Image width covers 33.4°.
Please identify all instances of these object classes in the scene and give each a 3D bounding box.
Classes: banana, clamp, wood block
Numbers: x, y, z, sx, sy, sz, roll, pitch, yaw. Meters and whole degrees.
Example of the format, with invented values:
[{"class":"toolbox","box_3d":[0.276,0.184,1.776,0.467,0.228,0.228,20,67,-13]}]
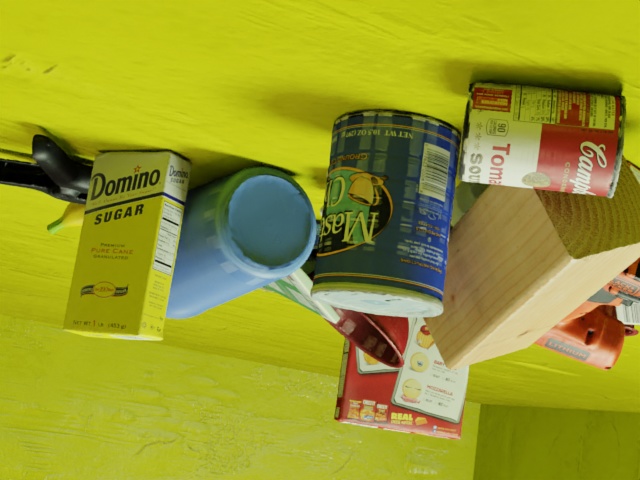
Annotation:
[{"class":"banana","box_3d":[-0.204,-0.023,1.213,0.197,0.037,0.070,10,147,-27]},{"class":"clamp","box_3d":[-0.255,-0.063,1.075,0.165,0.036,0.209,-5,165,44]},{"class":"wood block","box_3d":[0.160,0.016,0.836,0.090,0.090,0.206,-12,157,-26]}]

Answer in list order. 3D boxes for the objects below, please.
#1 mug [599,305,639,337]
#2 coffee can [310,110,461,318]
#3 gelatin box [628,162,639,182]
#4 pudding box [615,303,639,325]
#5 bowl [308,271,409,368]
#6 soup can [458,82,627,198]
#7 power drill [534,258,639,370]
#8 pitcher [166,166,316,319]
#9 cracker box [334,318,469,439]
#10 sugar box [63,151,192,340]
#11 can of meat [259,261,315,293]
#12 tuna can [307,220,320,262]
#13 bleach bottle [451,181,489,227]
[{"class":"mug","box_3d":[0.307,0.062,1.205,0.093,0.081,0.117,11,168,-18]},{"class":"coffee can","box_3d":[0.052,-0.018,0.830,0.103,0.140,0.103,7,169,1]},{"class":"gelatin box","box_3d":[0.243,-0.037,0.892,0.073,0.030,0.089,-4,163,42]},{"class":"pudding box","box_3d":[0.372,0.052,1.105,0.114,0.039,0.089,3,-150,31]},{"class":"bowl","box_3d":[0.050,0.077,1.244,0.162,0.055,0.162,38,166,11]},{"class":"soup can","box_3d":[0.146,-0.067,0.710,0.102,0.068,0.068,7,169,8]},{"class":"power drill","box_3d":[0.268,0.054,0.946,0.184,0.057,0.188,23,152,2]},{"class":"pitcher","box_3d":[-0.096,-0.002,1.092,0.144,0.149,0.243,29,157,-22]},{"class":"cracker box","box_3d":[0.114,0.145,1.412,0.164,0.213,0.072,9,170,-6]},{"class":"sugar box","box_3d":[-0.182,0.005,1.008,0.093,0.176,0.048,1,169,28]},{"class":"can of meat","box_3d":[-0.028,0.038,1.375,0.102,0.057,0.084,10,167,-11]},{"class":"tuna can","box_3d":[-0.008,0.002,1.238,0.086,0.034,0.086,8,169,1]},{"class":"bleach bottle","box_3d":[0.179,-0.011,0.984,0.103,0.068,0.250,-4,162,16]}]
